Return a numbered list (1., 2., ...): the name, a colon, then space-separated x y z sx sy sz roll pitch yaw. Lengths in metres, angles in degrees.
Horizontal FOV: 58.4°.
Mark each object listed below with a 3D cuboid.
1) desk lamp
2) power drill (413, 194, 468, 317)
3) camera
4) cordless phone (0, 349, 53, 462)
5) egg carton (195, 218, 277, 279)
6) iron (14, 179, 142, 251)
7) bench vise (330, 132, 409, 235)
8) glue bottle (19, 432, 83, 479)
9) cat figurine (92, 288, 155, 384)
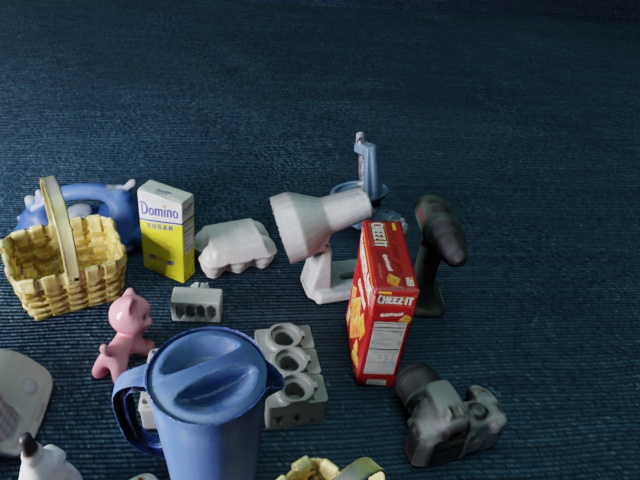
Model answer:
1. desk lamp: 0.009 0.004 1.022 0.203 0.214 0.117 -6 40 -16
2. power drill: 0.203 0.033 1.018 0.075 0.208 0.229 2 38 -5
3. camera: 0.180 0.239 0.840 0.143 0.101 0.136 -8 40 -17
4. cordless phone: -0.427 0.185 0.750 0.094 0.185 0.147 1 39 -7
5. egg carton: -0.164 0.014 1.099 0.151 0.069 0.107 -12 42 -22
6. iron: -0.459 -0.049 1.077 0.259 0.141 0.118 -4 39 -14
7. bench vise: 0.112 -0.098 1.160 0.206 0.220 0.122 28 43 25
8. glue bottle: -0.320 0.275 0.662 0.037 0.173 0.078 20 40 17
9. cat figurine: -0.301 0.139 0.882 0.067 0.118 0.128 13 39 8
